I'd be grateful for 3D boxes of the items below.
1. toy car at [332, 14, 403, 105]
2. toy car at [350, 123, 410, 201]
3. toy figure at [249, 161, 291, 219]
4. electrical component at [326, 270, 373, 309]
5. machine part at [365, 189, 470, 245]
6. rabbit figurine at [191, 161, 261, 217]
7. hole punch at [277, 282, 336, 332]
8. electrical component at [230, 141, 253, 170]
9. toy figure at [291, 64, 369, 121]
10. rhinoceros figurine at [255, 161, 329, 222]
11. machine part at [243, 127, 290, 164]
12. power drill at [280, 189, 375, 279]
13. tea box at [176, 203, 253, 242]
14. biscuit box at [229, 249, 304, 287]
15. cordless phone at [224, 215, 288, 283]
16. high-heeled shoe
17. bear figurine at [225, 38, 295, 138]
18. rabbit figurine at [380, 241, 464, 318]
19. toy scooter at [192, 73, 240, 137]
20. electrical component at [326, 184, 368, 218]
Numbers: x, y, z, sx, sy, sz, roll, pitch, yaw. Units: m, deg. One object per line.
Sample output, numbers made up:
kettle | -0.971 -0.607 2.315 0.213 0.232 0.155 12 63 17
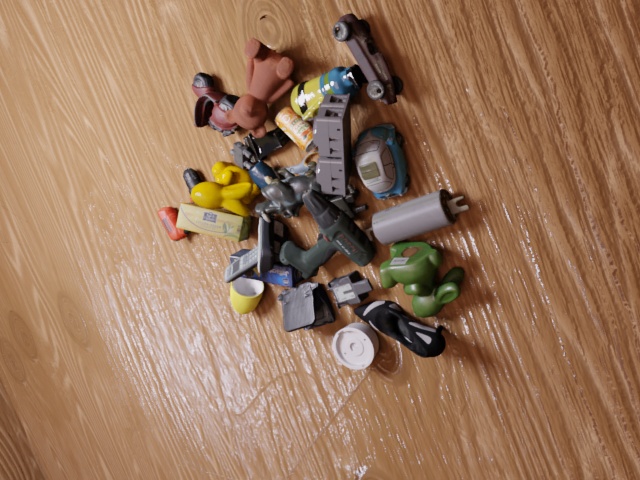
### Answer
toy car | 0.102 -0.365 1.080 0.053 0.089 0.202 -33 87 40
toy car | 0.120 -0.159 1.135 0.109 0.103 0.161 -9 99 35
toy figure | -0.110 -0.122 1.313 0.058 0.064 0.154 -35 104 18
electrical component | 0.081 0.114 1.288 0.119 0.048 0.074 -27 91 36
machine part | 0.198 -0.047 1.139 0.243 0.079 0.079 -18 96 37
rabbit figurine | -0.236 -0.112 1.335 0.163 0.173 0.121 26 115 28
hole punch | -0.031 0.172 1.369 0.142 0.092 0.116 -24 64 39
electrical component | -0.198 -0.215 1.349 0.094 0.021 0.063 41 145 35
toy figure | 0.017 -0.321 1.158 0.180 0.082 0.089 -23 82 41
rhinoceros figurine | -0.066 -0.107 1.242 0.190 0.073 0.112 -20 118 16
machine part | -0.133 -0.235 1.305 0.139 0.039 0.084 -9 97 43
power drill | -0.003 -0.004 1.240 0.232 0.086 0.207 37 128 -21
tea box | -0.269 -0.047 1.381 0.170 0.098 0.068 14 97 8
biscuit box | -0.140 0.072 1.405 0.203 0.063 0.059 8 112 30
cordless phone | -0.171 0.027 1.355 0.184 0.088 0.147 -30 45 30
high-heeled shoe | 0.165 0.206 1.207 0.249 0.145 0.086 6 109 29
bear figurine | -0.141 -0.332 1.205 0.120 0.132 0.195 33 101 -1
rabbit figurine | 0.231 0.091 1.166 0.159 0.121 0.170 -10 120 27
toy scooter | -0.262 -0.317 1.339 0.184 0.075 0.135 40 123 18
electrical component | 0.052 -0.088 1.241 0.102 0.045 0.078 -22 122 39
